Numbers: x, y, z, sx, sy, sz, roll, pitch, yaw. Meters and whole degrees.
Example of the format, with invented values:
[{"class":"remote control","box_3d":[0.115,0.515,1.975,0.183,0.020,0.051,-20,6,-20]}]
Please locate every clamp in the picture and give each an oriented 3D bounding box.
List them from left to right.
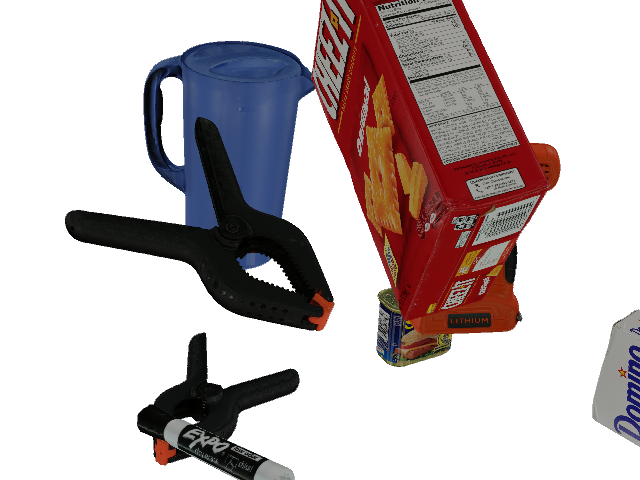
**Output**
[{"class":"clamp","box_3d":[-0.113,0.147,1.014,0.120,0.039,0.171,20,31,29]},{"class":"clamp","box_3d":[-0.083,0.003,0.835,0.164,0.210,0.036,-36,-20,-33]}]

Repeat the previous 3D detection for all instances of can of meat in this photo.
[{"class":"can of meat","box_3d":[0.120,0.104,1.340,0.101,0.084,0.058,-12,30,-27]}]

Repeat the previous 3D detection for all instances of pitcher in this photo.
[{"class":"pitcher","box_3d":[-0.105,-0.094,1.200,0.149,0.243,0.144,29,36,36]}]

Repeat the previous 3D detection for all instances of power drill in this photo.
[{"class":"power drill","box_3d":[0.126,-0.004,1.002,0.184,0.188,0.057,0,25,-4]}]

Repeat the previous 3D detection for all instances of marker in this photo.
[{"class":"marker","box_3d":[-0.066,0.124,0.637,0.121,0.020,0.020,16,10,38]}]

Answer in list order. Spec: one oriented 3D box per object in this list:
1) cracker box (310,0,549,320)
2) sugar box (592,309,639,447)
[{"class":"cracker box","box_3d":[0.060,-0.077,0.711,0.072,0.214,0.164,-15,-24,-13]},{"class":"sugar box","box_3d":[0.291,0.132,0.791,0.176,0.093,0.048,27,35,36]}]
